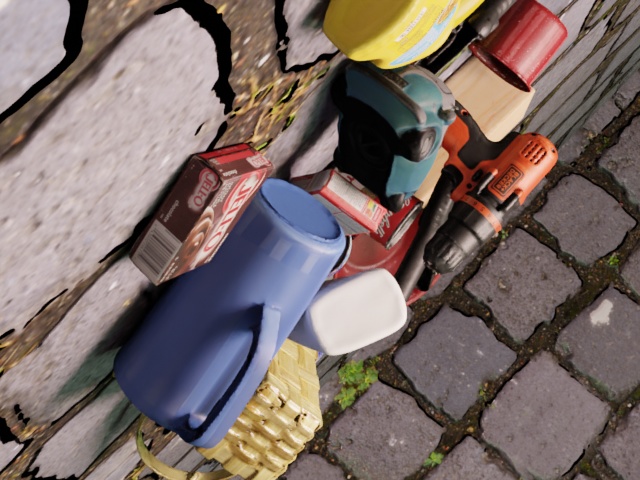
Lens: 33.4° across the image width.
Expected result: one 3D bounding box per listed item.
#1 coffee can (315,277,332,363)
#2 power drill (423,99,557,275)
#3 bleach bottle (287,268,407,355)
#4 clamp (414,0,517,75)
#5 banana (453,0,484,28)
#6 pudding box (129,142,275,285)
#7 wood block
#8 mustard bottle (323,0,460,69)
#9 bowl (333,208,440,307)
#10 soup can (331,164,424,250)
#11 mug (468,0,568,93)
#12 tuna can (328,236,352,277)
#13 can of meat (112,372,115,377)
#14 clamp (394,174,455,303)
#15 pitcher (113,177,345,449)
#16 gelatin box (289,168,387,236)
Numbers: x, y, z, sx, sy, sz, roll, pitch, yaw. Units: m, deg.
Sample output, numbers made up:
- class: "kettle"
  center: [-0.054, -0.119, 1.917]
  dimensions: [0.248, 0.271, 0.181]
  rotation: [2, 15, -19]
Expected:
- class: "coffee can"
  center: [-0.025, 0.107, 1.461]
  dimensions: [0.102, 0.103, 0.140]
  rotation: [-41, 169, -27]
- class: "power drill"
  center: [0.125, -0.080, 1.115]
  dimensions: [0.184, 0.188, 0.057]
  rotation: [-46, 171, -9]
- class: "bleach bottle"
  center: [0.005, 0.074, 1.145]
  dimensions: [0.102, 0.068, 0.251]
  rotation: [-23, -176, -13]
- class: "clamp"
  center: [0.153, -0.218, 1.093]
  dimensions: [0.120, 0.039, 0.171]
  rotation: [-29, -168, 41]
- class: "banana"
  center: [0.151, -0.252, 0.983]
  dimensions: [0.198, 0.037, 0.069]
  rotation: [-47, 171, 2]
- class: "pudding box"
  center: [-0.096, -0.023, 0.868]
  dimensions: [0.114, 0.039, 0.089]
  rotation: [-51, 168, 24]
- class: "wood block"
  center: [0.161, -0.131, 1.334]
  dimensions: [0.206, 0.090, 0.091]
  rotation: [-44, 169, -11]
- class: "mustard bottle"
  center: [0.069, -0.183, 0.861]
  dimensions: [0.096, 0.058, 0.191]
  rotation: [-49, 169, 15]
- class: "bowl"
  center: [0.078, 0.014, 1.296]
  dimensions: [0.162, 0.055, 0.162]
  rotation: [-16, 132, -19]
- class: "soup can"
  center: [0.056, -0.046, 1.192]
  dimensions: [0.068, 0.102, 0.068]
  rotation: [-50, 170, -12]
- class: "mug"
  center: [0.232, -0.235, 1.259]
  dimensions: [0.081, 0.093, 0.117]
  rotation: [-52, -165, 3]
- class: "tuna can"
  center: [-0.008, 0.001, 1.179]
  dimensions: [0.086, 0.086, 0.033]
  rotation: [-46, 171, 1]
- class: "can of meat"
  center: [-0.160, 0.149, 1.138]
  dimensions: [0.057, 0.084, 0.102]
  rotation: [-49, 169, 11]
- class: "clamp"
  center: [0.133, -0.017, 1.212]
  dimensions: [0.210, 0.036, 0.164]
  rotation: [-67, 167, 8]
- class: "pitcher"
  center: [-0.080, 0.069, 1.007]
  dimensions: [0.243, 0.149, 0.144]
  rotation: [-54, 166, 22]
- class: "gelatin box"
  center: [0.012, -0.036, 1.061]
  dimensions: [0.089, 0.073, 0.030]
  rotation: [-7, -129, 61]
